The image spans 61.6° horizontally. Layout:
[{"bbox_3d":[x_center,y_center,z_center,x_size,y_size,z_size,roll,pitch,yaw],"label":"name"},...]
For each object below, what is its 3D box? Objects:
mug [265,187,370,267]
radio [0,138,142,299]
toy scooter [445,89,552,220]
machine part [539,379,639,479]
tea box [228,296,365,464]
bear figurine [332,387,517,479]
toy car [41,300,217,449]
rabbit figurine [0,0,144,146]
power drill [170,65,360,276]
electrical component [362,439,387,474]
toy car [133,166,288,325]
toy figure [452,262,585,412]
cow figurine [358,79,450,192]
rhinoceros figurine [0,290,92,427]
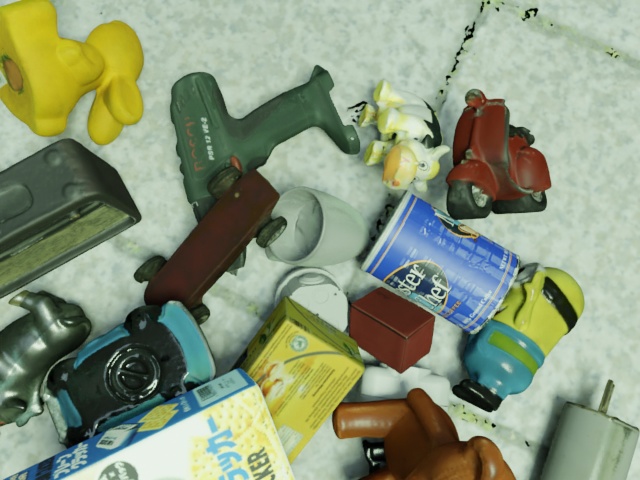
[{"bbox_3d":[-0.001,-0.002,0.597,0.109,0.107,0.081,-40,59,31],"label":"mug"},{"bbox_3d":[-0.322,-0.010,0.571,0.230,0.131,0.073,-31,80,-7],"label":"radio"},{"bbox_3d":[0.195,-0.092,0.590,0.184,0.075,0.135,-6,92,-45],"label":"toy scooter"},{"bbox_3d":[0.272,0.264,0.565,0.079,0.079,0.243,22,80,2],"label":"machine part"},{"bbox_3d":[-0.044,0.155,0.546,0.098,0.068,0.169,36,98,-13],"label":"tea box"},{"bbox_3d":[0.085,0.205,0.458,0.132,0.196,0.120,-13,91,-1],"label":"bear figurine"},{"bbox_3d":[-0.180,0.140,0.538,0.162,0.103,0.109,-31,75,-7],"label":"toy car"},{"bbox_3d":[-0.265,-0.195,0.610,0.162,0.122,0.173,59,42,-12],"label":"rabbit figurine"},{"bbox_3d":[-0.061,-0.098,0.628,0.207,0.086,0.232,-22,89,1],"label":"power drill"},{"bbox_3d":[0.106,0.252,0.578,0.119,0.047,0.075,0,80,0],"label":"electrical component"},{"bbox_3d":[-0.115,0.011,0.569,0.089,0.053,0.202,46,107,10],"label":"toy car"},{"bbox_3d":[0.219,0.107,0.593,0.089,0.082,0.180,39,73,-13],"label":"toy figure"},{"bbox_3d":[0.102,-0.107,0.603,0.098,0.068,0.167,16,41,-17],"label":"cow figurine"},{"bbox_3d":[-0.332,0.140,0.578,0.112,0.073,0.190,42,79,-5],"label":"rhinoceros figurine"}]
